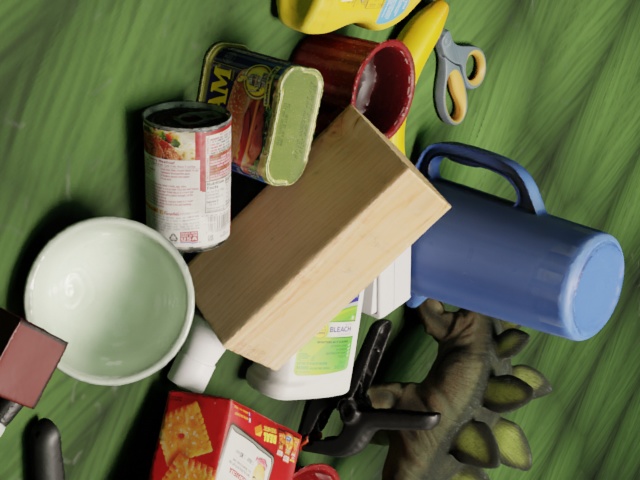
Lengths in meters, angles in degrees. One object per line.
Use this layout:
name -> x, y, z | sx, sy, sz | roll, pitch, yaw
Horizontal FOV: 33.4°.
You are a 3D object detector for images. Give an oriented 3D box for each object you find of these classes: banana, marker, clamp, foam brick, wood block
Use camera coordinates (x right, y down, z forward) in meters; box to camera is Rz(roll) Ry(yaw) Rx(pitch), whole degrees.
banana -> 0.081, -0.141, 1.053 | 0.069, 0.037, 0.198 | -4, 110, -47
marker -> -0.254, 0.159, 0.773 | 0.121, 0.020, 0.020 | -56, 143, -18
clamp -> -0.202, 0.253, 0.876 | 0.164, 0.036, 0.210 | 21, 86, -55
foam brick -> -0.221, 0.072, 0.723 | 0.051, 0.078, 0.053 | 40, 73, -53
wood block -> -0.006, 0.001, 0.895 | 0.206, 0.091, 0.090 | -44, 145, 9
clamp -> 0.037, 0.160, 1.092 | 0.039, 0.172, 0.120 | 12, 55, -51

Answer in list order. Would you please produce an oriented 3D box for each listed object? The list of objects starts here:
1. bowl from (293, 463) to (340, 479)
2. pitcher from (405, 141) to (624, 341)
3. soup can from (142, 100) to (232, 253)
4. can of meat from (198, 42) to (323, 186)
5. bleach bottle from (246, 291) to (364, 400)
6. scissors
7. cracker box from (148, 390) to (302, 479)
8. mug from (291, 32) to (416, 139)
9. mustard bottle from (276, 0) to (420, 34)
bowl -> -0.046, 0.293, 1.089 | 0.161, 0.055, 0.162 | -28, 128, -43
pitcher -> 0.179, 0.007, 1.083 | 0.145, 0.243, 0.149 | -53, 135, -20
soup can -> -0.103, -0.050, 0.828 | 0.068, 0.069, 0.102 | -25, 126, -45
can of meat -> -0.051, -0.100, 0.859 | 0.057, 0.084, 0.102 | -6, 112, -52
bleach bottle -> -0.002, 0.020, 1.004 | 0.102, 0.068, 0.251 | 1, 102, -38
scissors -> 0.139, -0.214, 1.115 | 0.096, 0.016, 0.202 | -45, 139, -33
cracker box -> -0.095, 0.254, 0.933 | 0.164, 0.072, 0.213 | 44, 55, -61
mug -> 0.018, -0.131, 0.937 | 0.117, 0.082, 0.093 | -45, 138, -31
mustard bottle -> 0.044, -0.233, 0.939 | 0.191, 0.058, 0.096 | -15, 124, -49
